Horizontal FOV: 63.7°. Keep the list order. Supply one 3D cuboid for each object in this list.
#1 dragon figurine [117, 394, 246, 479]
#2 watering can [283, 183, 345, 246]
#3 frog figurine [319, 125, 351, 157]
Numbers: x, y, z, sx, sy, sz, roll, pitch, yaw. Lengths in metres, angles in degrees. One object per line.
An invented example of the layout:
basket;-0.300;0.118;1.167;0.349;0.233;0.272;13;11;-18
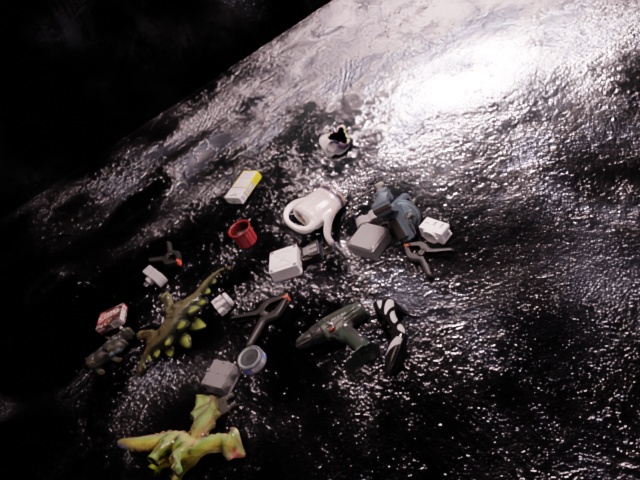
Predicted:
dragon figurine;-0.379;0.544;1.451;0.411;0.119;0.247;10;44;35
watering can;0.006;-0.096;1.911;0.227;0.102;0.351;-42;40;-17
frog figurine;0.058;-0.420;2.263;0.157;0.122;0.140;-35;27;59
